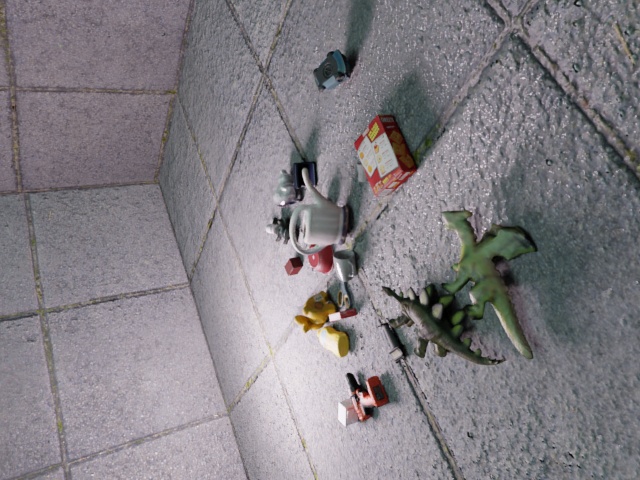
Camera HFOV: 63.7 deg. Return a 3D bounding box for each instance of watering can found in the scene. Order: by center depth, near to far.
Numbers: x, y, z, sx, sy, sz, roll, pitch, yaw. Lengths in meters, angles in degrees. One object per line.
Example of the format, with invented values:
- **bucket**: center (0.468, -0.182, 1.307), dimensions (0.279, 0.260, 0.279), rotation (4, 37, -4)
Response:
- **watering can**: center (0.006, -0.096, 1.903), dimensions (0.106, 0.224, 0.341), rotation (-118, 33, -60)

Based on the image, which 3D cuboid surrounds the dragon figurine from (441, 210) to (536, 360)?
- **dragon figurine**: center (0.450, 0.076, 1.318), dimensions (0.417, 0.123, 0.238), rotation (49, 128, 31)

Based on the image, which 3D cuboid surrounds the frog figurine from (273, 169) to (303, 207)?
- **frog figurine**: center (-0.156, -0.227, 2.247), dimensions (0.137, 0.123, 0.159), rotation (177, 74, -79)
